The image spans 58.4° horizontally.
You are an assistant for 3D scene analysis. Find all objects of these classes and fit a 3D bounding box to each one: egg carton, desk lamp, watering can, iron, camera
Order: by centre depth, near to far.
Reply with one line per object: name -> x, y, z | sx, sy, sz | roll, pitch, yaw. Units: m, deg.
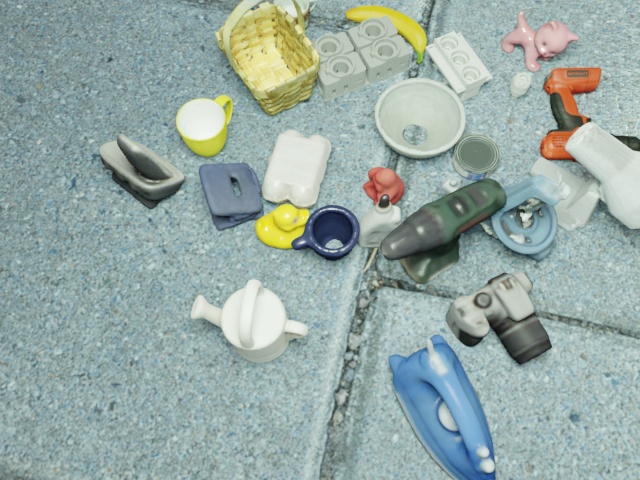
iron -> 0.204, 0.264, 0.848 | 0.119, 0.141, 0.258 | -24, 70, -8
watering can -> -0.109, 0.124, 0.879 | 0.173, 0.194, 0.101 | -11, 69, -3
camera -> 0.298, 0.133, 0.921 | 0.143, 0.101, 0.136 | -26, 70, -9
desk lamp -> 0.458, -0.095, 0.948 | 0.203, 0.213, 0.118 | 33, 73, 13
egg carton -> -0.043, -0.130, 1.045 | 0.107, 0.069, 0.150 | 12, 69, 6

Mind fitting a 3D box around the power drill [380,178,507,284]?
power drill -> 0.186, -0.005, 0.919 | 0.230, 0.208, 0.075 | -33, 71, -11

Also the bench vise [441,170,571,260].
bench vise -> 0.299, -0.049, 0.929 | 0.207, 0.220, 0.121 | 11, 69, 5

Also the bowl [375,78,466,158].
bowl -> 0.184, -0.215, 1.074 | 0.167, 0.075, 0.167 | 0, 68, 1

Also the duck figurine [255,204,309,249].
duck figurine -> -0.063, -0.032, 0.998 | 0.104, 0.086, 0.077 | -5, 68, -1

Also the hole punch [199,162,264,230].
hole punch -> -0.156, -0.088, 1.018 | 0.101, 0.091, 0.108 | -18, 69, -6

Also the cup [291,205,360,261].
cup -> 0.009, 0.003, 0.978 | 0.118, 0.095, 0.091 | -20, 69, -7

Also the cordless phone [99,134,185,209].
cordless phone -> -0.324, -0.148, 0.994 | 0.147, 0.185, 0.094 | 32, 72, 13

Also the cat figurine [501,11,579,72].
cat figurine -> 0.432, -0.399, 1.120 | 0.067, 0.118, 0.127 | -43, 74, -14

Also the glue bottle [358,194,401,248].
glue bottle -> 0.103, -0.034, 0.950 | 0.078, 0.173, 0.037 | -2, 68, 0

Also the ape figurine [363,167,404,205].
ape figurine -> 0.115, -0.100, 1.019 | 0.076, 0.092, 0.078 | 7, 69, 4
